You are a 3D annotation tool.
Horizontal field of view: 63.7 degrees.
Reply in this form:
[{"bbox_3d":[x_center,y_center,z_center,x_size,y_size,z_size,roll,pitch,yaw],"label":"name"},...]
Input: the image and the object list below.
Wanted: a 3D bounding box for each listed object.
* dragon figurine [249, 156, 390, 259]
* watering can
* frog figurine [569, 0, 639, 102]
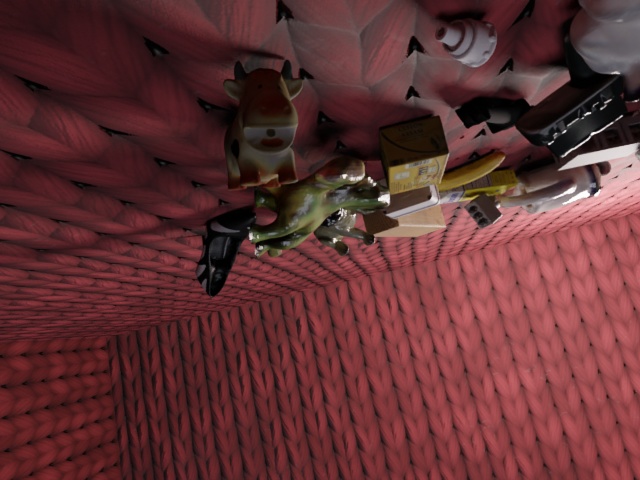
[{"bbox_3d":[0.003,-0.045,0.892,0.243,0.124,0.405,-5,-16,0],"label":"dragon figurine"},{"bbox_3d":[0.540,-0.127,1.260,0.224,0.104,0.349,-17,3,9],"label":"watering can"},{"bbox_3d":[0.310,-0.236,0.510,0.158,0.125,0.136,34,-25,-21],"label":"frog figurine"}]
